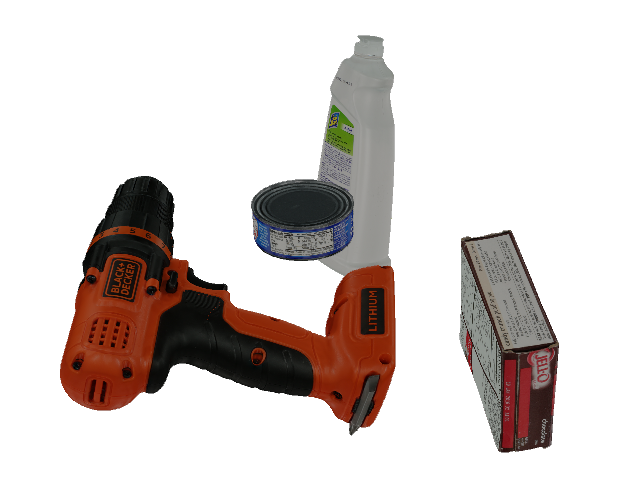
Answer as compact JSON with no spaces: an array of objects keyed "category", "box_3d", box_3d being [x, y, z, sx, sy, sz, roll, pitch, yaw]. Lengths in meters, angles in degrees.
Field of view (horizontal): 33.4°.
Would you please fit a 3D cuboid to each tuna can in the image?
[{"category":"tuna can","box_3d":[-0.014,-0.017,0.892,0.086,0.034,0.086,-1,30,1]}]

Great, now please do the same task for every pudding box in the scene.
[{"category":"pudding box","box_3d":[0.117,0.062,0.677,0.039,0.090,0.113,-8,38,-4]}]

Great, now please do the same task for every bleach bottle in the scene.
[{"category":"bleach bottle","box_3d":[0.043,-0.092,1.153,0.067,0.251,0.103,-8,24,-34]}]

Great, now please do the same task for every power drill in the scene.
[{"category":"power drill","box_3d":[-0.051,0.036,0.642,0.187,0.057,0.184,10,40,-6]}]
